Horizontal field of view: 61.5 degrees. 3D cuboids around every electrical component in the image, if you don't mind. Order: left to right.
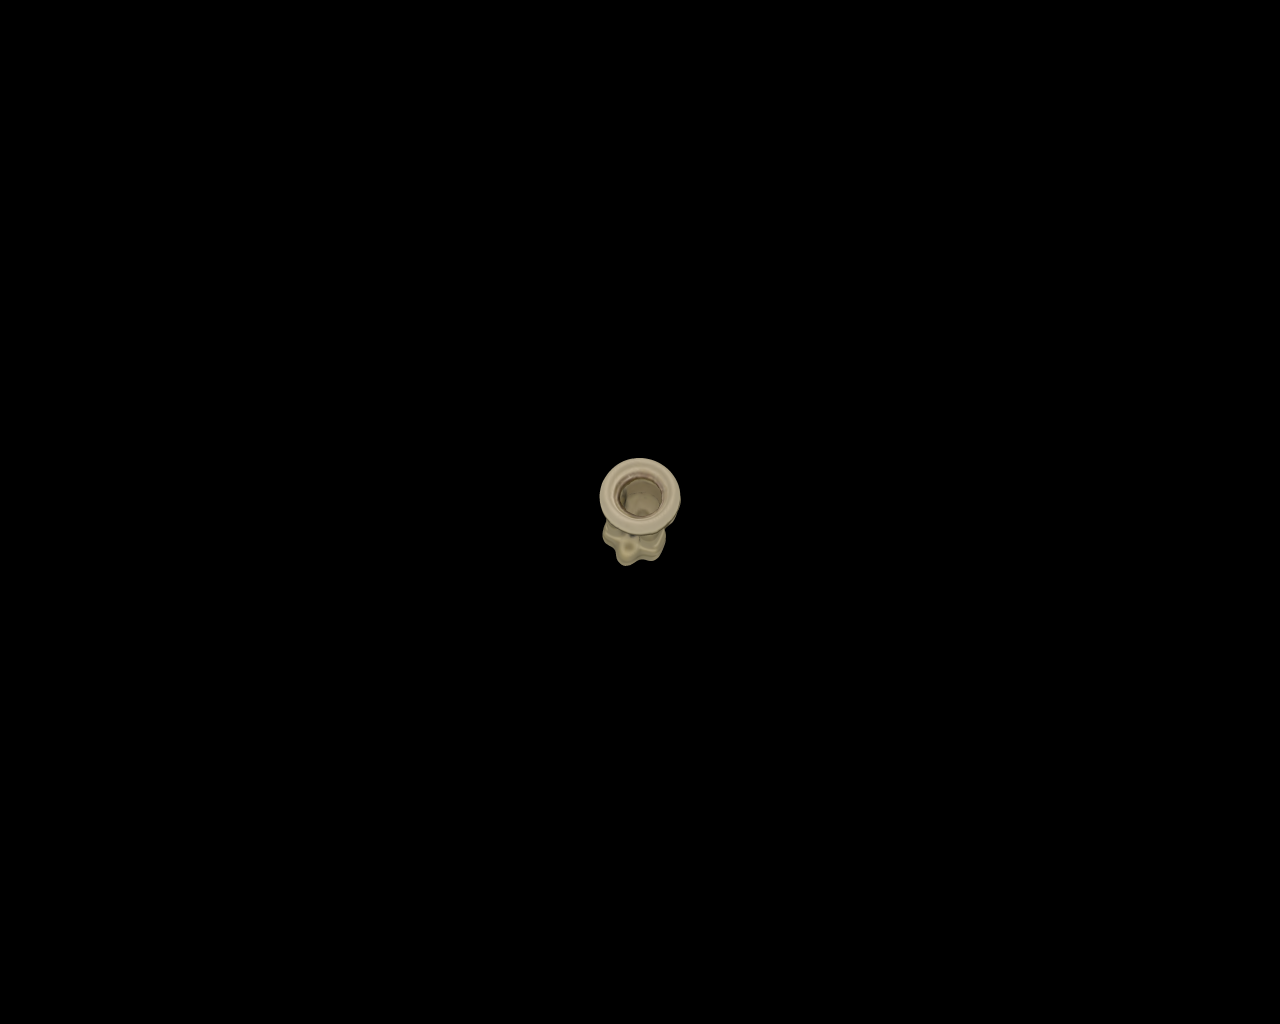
[{"bbox_3d":[0.001,-0.003,0.650,0.048,0.066,0.055,19,-19,7],"label":"electrical component"}]
